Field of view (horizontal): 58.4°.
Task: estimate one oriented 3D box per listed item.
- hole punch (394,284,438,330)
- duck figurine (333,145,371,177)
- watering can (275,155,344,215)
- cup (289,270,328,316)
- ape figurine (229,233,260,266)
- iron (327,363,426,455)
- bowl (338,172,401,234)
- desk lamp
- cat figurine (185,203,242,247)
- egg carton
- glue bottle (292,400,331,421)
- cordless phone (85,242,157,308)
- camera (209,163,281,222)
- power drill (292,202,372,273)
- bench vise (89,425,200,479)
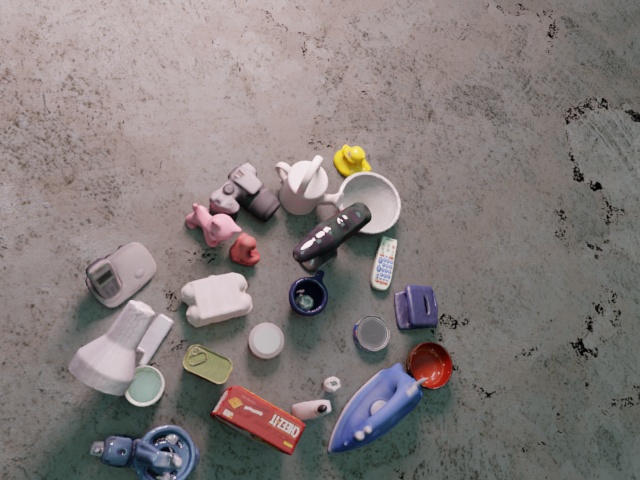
[{"bbox_3d":[0.244,0.162,1.407,0.101,0.091,0.108,-2,74,-15],"label":"hole punch"},{"bbox_3d":[0.092,-0.208,1.485,0.104,0.086,0.077,35,68,-2],"label":"duck figurine"},{"bbox_3d":[-0.025,-0.136,1.373,0.173,0.194,0.101,12,70,-11],"label":"watering can"},{"bbox_3d":[-0.030,0.128,1.342,0.092,0.095,0.118,29,68,-4],"label":"cup"},{"bbox_3d":[-0.172,0.018,1.340,0.076,0.092,0.078,-4,74,-16],"label":"ape figurine"},{"bbox_3d":[0.131,0.389,1.278,0.259,0.141,0.118,-38,85,-22],"label":"iron"},{"bbox_3d":[0.116,-0.085,1.459,0.168,0.074,0.167,4,72,-14],"label":"bowl"},{"bbox_3d":[-0.394,0.209,1.155,0.118,0.213,0.203,31,68,-3],"label":"desk lamp"},{"bbox_3d":[-0.247,-0.039,1.324,0.128,0.117,0.067,40,68,0],"label":"cat figurine"},{"bbox_3d":[-0.234,0.133,1.299,0.150,0.069,0.107,-14,77,-18],"label":"egg carton"},{"bbox_3d":[-0.009,0.364,1.231,0.078,0.173,0.037,-9,75,-17],"label":"glue bottle"},{"bbox_3d":[-0.424,0.060,1.209,0.094,0.185,0.148,43,68,2],"label":"cordless phone"},{"bbox_3d":[-0.172,-0.098,1.372,0.137,0.100,0.143,39,68,0],"label":"camera"},{"bbox_3d":[0.012,0.005,1.331,0.230,0.208,0.075,-37,85,-22],"label":"power drill"},{"bbox_3d":[-0.334,0.427,1.099,0.208,0.219,0.121,-6,74,-16],"label":"bench vise"}]
